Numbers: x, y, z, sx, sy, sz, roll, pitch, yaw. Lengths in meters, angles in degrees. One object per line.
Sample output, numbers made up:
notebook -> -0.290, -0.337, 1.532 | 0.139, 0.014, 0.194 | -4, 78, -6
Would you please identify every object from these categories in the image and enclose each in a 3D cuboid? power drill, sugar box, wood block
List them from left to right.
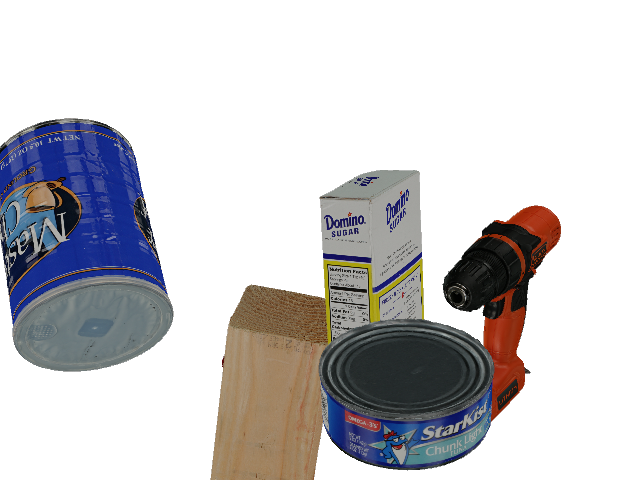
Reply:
wood block -> -0.043, 0.157, 0.972 | 0.090, 0.206, 0.090 | 11, 23, 4
sugar box -> 0.039, 0.044, 0.761 | 0.048, 0.176, 0.093 | 2, 15, 26
power drill -> 0.156, 0.075, 0.973 | 0.057, 0.188, 0.184 | 24, 33, 28

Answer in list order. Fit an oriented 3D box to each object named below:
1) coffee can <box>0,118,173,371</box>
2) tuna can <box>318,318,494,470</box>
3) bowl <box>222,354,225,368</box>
coffee can -> -0.164, 0.003, 0.725 | 0.102, 0.140, 0.103 | -13, -34, -9
tuna can -> 0.042, 0.075, 0.527 | 0.086, 0.034, 0.086 | -2, 27, 1
bowl -> -0.043, 0.178, 1.340 | 0.162, 0.055, 0.162 | 3, 22, -1
